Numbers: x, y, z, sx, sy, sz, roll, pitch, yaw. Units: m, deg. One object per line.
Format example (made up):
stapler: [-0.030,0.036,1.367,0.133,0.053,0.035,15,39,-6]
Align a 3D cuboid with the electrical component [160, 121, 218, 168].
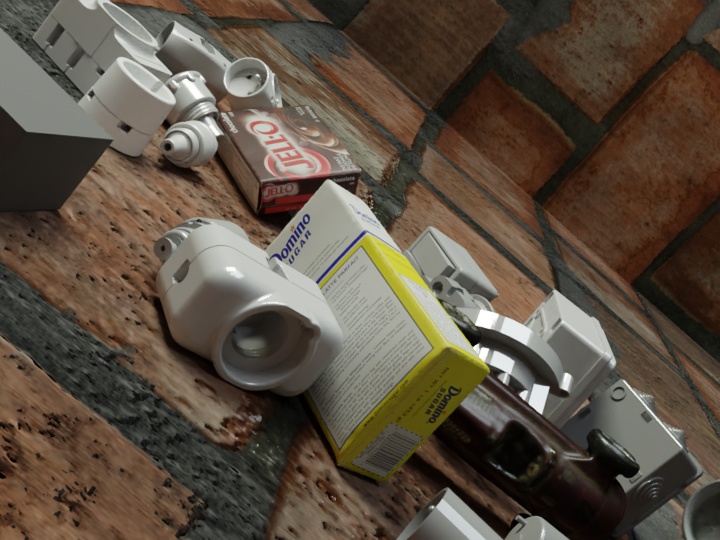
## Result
electrical component: [-0.131,-0.093,0.800,0.035,0.035,0.061,43,16,4]

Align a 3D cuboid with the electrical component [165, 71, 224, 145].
electrical component: [-0.135,-0.128,0.879,0.062,0.048,0.048,52,15,12]

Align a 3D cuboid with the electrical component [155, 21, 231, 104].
electrical component: [-0.163,-0.206,1.044,0.077,0.043,0.079,35,15,-28]

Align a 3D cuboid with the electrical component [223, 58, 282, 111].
electrical component: [-0.098,-0.147,1.020,0.077,0.044,0.079,71,12,-66]

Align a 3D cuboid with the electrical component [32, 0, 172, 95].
electrical component: [-0.191,-0.165,0.810,0.089,0.055,0.050,46,14,18]

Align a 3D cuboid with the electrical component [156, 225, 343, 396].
electrical component: [-0.059,0.026,0.587,0.095,0.053,0.059,32,16,-35]

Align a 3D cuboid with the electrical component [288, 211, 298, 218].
electrical component: [-0.023,-0.052,0.949,0.079,0.044,0.077,25,21,-50]

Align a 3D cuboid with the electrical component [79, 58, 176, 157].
electrical component: [-0.163,-0.115,0.753,0.055,0.047,0.055,39,14,-11]

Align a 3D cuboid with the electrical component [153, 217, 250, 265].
electrical component: [-0.095,-0.011,0.630,0.040,0.040,0.078,46,14,16]

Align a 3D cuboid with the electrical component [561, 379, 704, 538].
electrical component: [0.206,0.147,0.853,0.048,0.100,0.099,47,6,-44]

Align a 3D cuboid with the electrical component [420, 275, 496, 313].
electrical component: [0.081,0.043,0.915,0.057,0.058,0.078,25,21,-43]

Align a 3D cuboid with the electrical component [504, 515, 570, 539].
electrical component: [0.116,0.178,0.626,0.078,0.040,0.040,40,14,-11]

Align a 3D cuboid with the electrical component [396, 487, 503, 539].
electrical component: [0.059,0.153,0.540,0.081,0.043,0.043,43,13,5]

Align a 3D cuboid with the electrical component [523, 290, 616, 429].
electrical component: [0.146,0.082,0.867,0.056,0.108,0.108,38,14,-3]

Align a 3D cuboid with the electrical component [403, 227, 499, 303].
electrical component: [0.071,0.007,0.991,0.061,0.061,0.096,32,16,-35]
